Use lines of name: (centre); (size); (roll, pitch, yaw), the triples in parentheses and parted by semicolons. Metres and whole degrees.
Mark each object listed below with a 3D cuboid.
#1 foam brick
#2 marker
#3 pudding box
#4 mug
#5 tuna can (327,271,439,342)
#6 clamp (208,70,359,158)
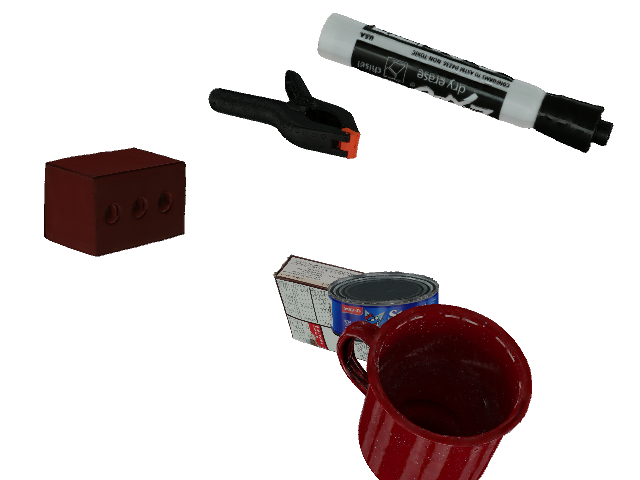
foam brick: (-0.134, -0.027, 0.697); (0.051, 0.053, 0.078); (19, 24, 37)
marker: (0.057, -0.063, 0.425); (0.121, 0.020, 0.020); (22, 5, 13)
pudding box: (0.015, 0.068, 1.058); (0.114, 0.090, 0.039); (12, 43, 32)
mug: (0.057, 0.091, 0.623); (0.117, 0.081, 0.093); (32, 53, 18)
tuna can: (0.048, 0.051, 0.820); (0.086, 0.034, 0.086); (-3, 13, 0)
clamp: (-0.032, -0.129, 1.099); (0.120, 0.039, 0.172); (-20, 38, -28)
